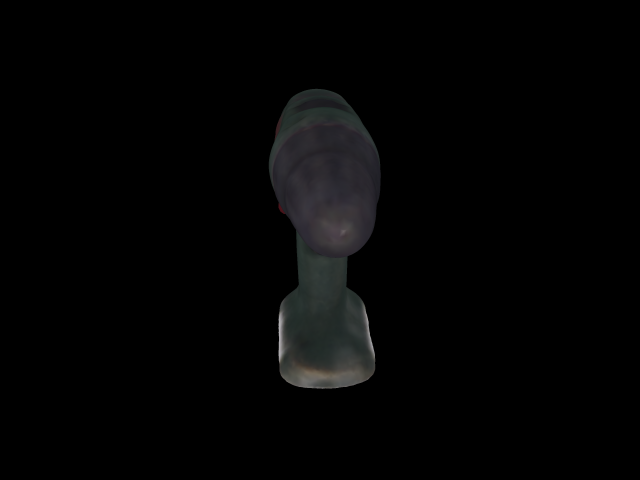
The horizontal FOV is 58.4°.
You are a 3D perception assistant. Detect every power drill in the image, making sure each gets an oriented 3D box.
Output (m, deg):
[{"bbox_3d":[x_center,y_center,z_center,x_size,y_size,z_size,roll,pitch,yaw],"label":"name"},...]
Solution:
[{"bbox_3d":[0.004,0.001,0.400,0.075,0.208,0.229,-3,37,-4],"label":"power drill"}]
